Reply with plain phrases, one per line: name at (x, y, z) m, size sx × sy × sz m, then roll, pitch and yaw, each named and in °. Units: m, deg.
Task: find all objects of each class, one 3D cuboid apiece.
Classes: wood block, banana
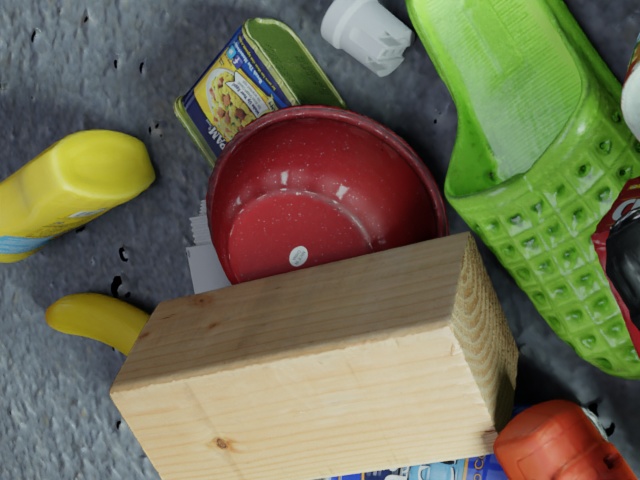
wood block at (-0.001, 0.075, 0.610) m, size 0.206 × 0.090 × 0.091 m, roll -13°, pitch 118°, yaw 23°
banana at (-0.152, 0.083, 0.842) m, size 0.198 × 0.037 × 0.070 m, roll 31°, pitch 116°, yaw 30°

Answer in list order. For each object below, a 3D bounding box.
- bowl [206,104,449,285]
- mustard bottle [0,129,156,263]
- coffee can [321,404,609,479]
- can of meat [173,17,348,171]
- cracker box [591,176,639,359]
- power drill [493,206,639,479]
bowl at (-0.004, 0.001, 0.660) m, size 0.162 × 0.055 × 0.162 m, roll 7°, pitch 117°, yaw 15°
mustard bottle at (-0.222, -0.025, 0.838) m, size 0.192 × 0.096 × 0.058 m, roll -25°, pitch 84°, yaw 39°
coffee can at (0.086, 0.145, 0.625) m, size 0.141 × 0.102 × 0.103 m, roll -3°, pitch 97°, yaw 38°
can of meat at (-0.037, -0.084, 0.707) m, size 0.084 × 0.057 × 0.102 m, roll -45°, pitch 71°, yaw 33°
cracker box at (0.239, 0.061, 0.473) m, size 0.164 × 0.072 × 0.213 m, roll -15°, pitch 108°, yaw 40°
power drill at (0.147, 0.090, 0.463) m, size 0.184 × 0.057 × 0.188 m, roll 60°, pitch 157°, yaw 10°
